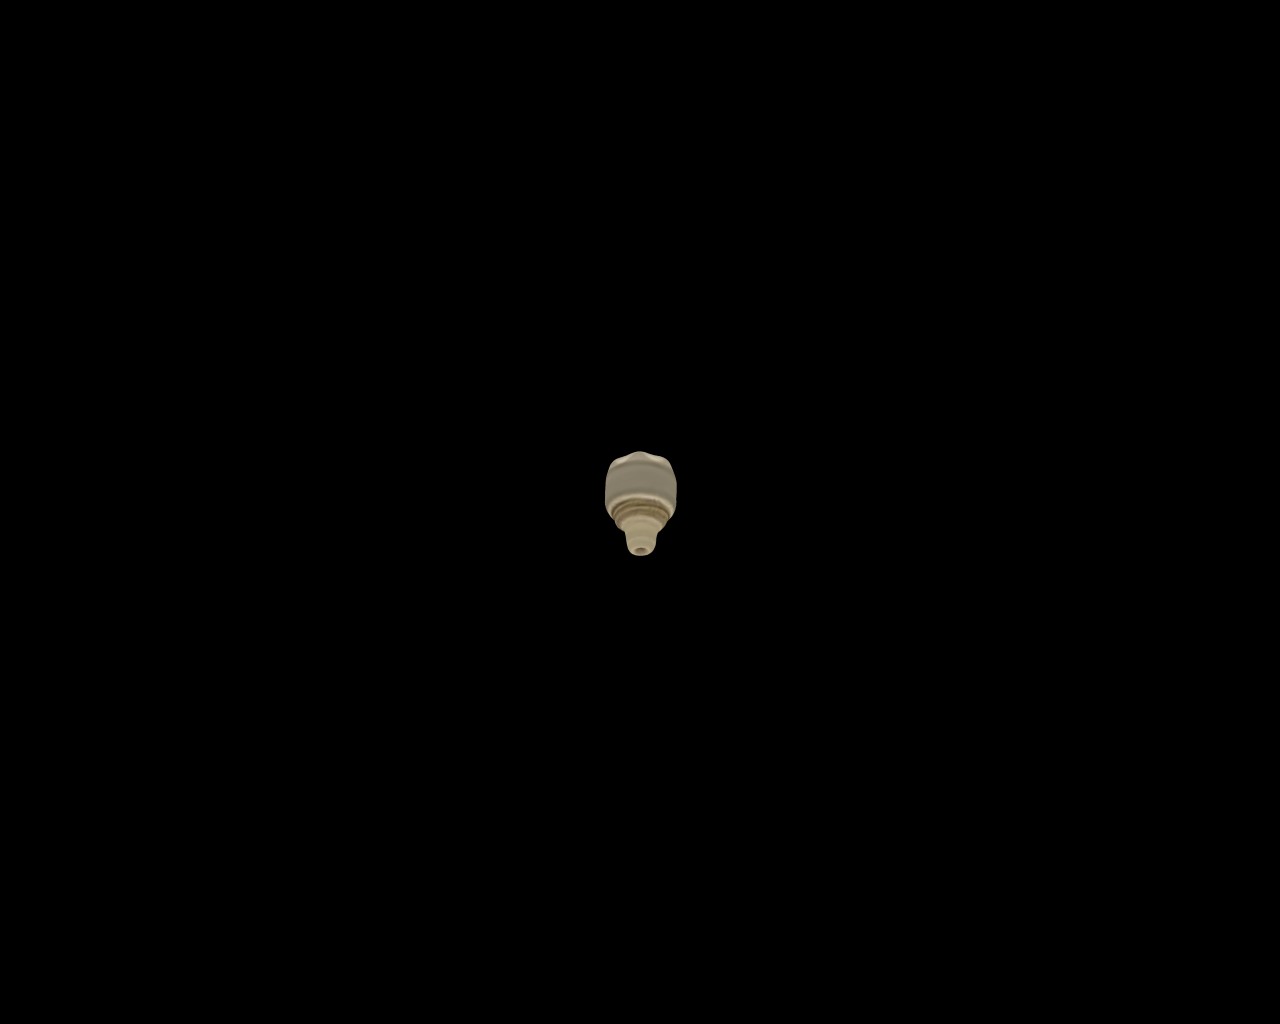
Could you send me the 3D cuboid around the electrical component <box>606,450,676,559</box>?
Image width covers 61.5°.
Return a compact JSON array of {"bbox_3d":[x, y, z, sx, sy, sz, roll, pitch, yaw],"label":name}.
[{"bbox_3d":[0.001,-0.003,0.650,0.043,0.062,0.043,0,-30,0],"label":"electrical component"}]
